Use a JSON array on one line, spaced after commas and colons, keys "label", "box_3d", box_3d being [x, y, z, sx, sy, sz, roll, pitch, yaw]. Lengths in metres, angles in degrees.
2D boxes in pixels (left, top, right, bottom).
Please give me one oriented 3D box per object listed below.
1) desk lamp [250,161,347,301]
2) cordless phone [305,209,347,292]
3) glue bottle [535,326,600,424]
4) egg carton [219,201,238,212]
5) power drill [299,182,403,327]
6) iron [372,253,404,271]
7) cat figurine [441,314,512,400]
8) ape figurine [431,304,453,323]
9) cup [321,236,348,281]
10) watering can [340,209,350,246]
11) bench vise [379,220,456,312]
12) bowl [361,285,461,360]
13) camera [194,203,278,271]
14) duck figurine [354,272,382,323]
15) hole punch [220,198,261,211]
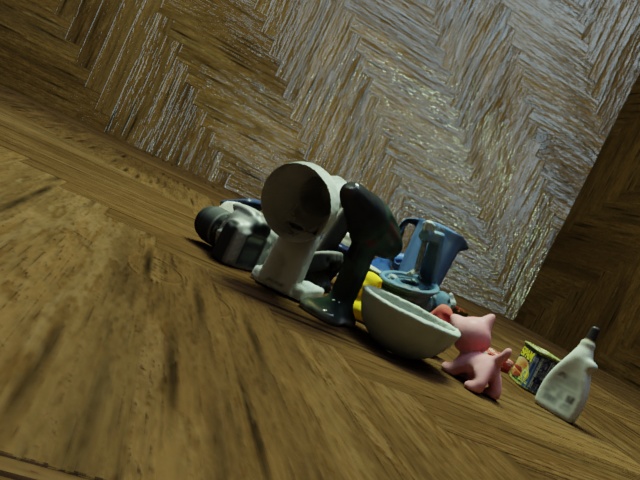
[{"label": "desk lamp", "box_3d": [-0.028, -0.016, 0.936, 0.117, 0.213, 0.204, 27, 4, 17]}, {"label": "cordless phone", "box_3d": [0.010, 0.004, 1.137, 0.094, 0.185, 0.148, 26, 4, 11]}, {"label": "glue bottle", "box_3d": [0.456, 0.233, 1.023, 0.077, 0.173, 0.037, 29, 5, 42]}, {"label": "egg carton", "box_3d": [-0.179, -0.042, 1.408, 0.150, 0.069, 0.107, 26, 4, 6]}, {"label": "power drill", "box_3d": [0.053, 0.028, 0.903, 0.075, 0.208, 0.230, 27, 4, 27]}, {"label": "iron", "box_3d": [0.227, 0.098, 1.638, 0.259, 0.141, 0.118, 24, 4, -22]}, {"label": "cat figurine", "box_3d": [0.254, 0.174, 0.922, 0.067, 0.118, 0.127, 24, 4, -31]}, {"label": "ape figurine", "box_3d": [0.205, 0.158, 1.020, 0.078, 0.092, 0.076, 24, 4, -25]}, {"label": "cup", "box_3d": [0.024, 0.047, 1.330, 0.091, 0.095, 0.118, 27, 4, 17]}, {"label": "watering can", "box_3d": [0.053, -0.008, 1.540, 0.100, 0.194, 0.173, 27, 4, 26]}, {"label": "bench vise", "box_3d": [0.203, 0.076, 1.157, 0.121, 0.220, 0.208, 28, 4, 36]}, {"label": "bowl", "box_3d": [0.129, 0.139, 0.896, 0.167, 0.075, 0.167, 26, 4, -1]}, {"label": "camera", "box_3d": [-0.144, -0.015, 1.015, 0.136, 0.101, 0.144, 28, 4, 34]}, {"label": "duck figurine", "box_3d": [0.084, 0.101, 1.038, 0.104, 0.086, 0.078, 28, 4, 32]}, {"label": "hole punch", "box_3d": [-0.218, -0.084, 1.577, 0.100, 0.091, 0.109, 27, 4, 23]}]
